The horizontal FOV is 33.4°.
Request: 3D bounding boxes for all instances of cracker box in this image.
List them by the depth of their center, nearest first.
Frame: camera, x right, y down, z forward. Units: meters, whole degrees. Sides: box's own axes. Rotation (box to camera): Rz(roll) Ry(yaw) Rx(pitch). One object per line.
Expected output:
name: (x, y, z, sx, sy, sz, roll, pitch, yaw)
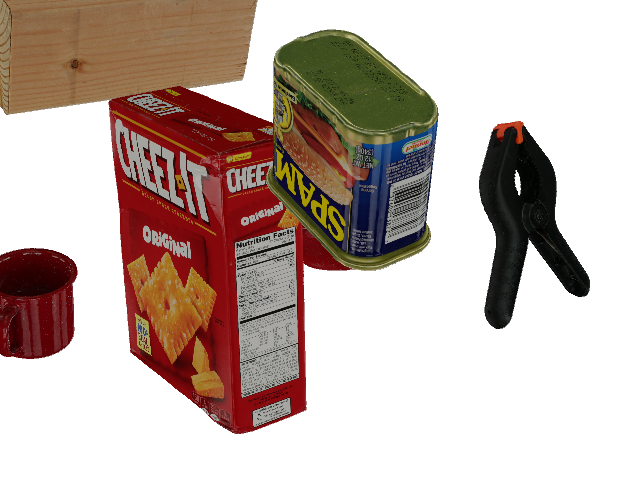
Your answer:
cracker box: (-0.085, 0.011, 0.780, 0.072, 0.214, 0.164, -17, 28, -33)

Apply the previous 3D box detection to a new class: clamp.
clamp: (0.167, -0.011, 0.902, 0.120, 0.171, 0.039, -27, 11, -39)

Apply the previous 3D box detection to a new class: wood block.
wood block: (-0.164, -0.173, 0.851, 0.205, 0.091, 0.090, -14, 45, -32)

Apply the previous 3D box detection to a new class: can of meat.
can of meat: (0.015, -0.049, 0.553, 0.057, 0.084, 0.102, -21, 47, -25)

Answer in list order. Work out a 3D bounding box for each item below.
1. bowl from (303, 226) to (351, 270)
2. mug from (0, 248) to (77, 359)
bowl: (0.026, -0.009, 1.082, 0.162, 0.055, 0.162, -5, 15, 1)
mug: (-0.295, 0.072, 1.076, 0.093, 0.081, 0.117, 9, 32, 6)
